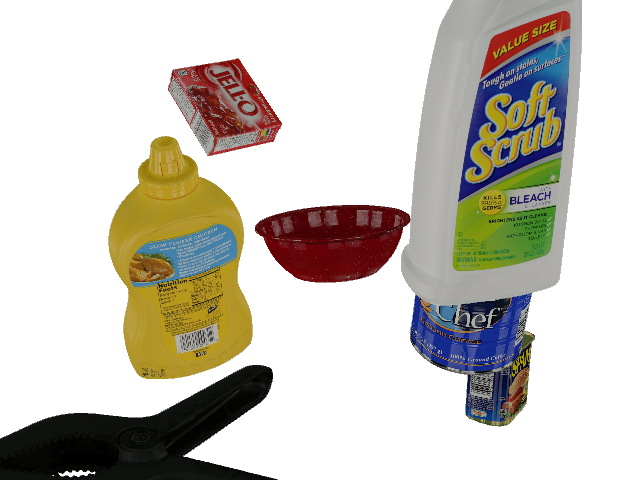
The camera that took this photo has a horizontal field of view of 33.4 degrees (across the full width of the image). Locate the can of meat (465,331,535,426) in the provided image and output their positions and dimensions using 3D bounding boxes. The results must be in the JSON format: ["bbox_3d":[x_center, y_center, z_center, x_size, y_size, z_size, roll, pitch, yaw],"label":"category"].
[{"bbox_3d":[0.200,0.152,1.196,0.058,0.084,0.101,8,14,26],"label":"can of meat"}]

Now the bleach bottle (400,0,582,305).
[{"bbox_3d":[0.101,-0.088,0.628,0.102,0.251,0.068,-8,28,-12],"label":"bleach bottle"}]

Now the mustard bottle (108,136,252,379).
[{"bbox_3d":[-0.102,0.011,0.770,0.096,0.192,0.058,-15,40,-17],"label":"mustard bottle"}]

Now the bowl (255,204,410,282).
[{"bbox_3d":[0.014,0.005,1.105,0.162,0.055,0.162,-4,13,1],"label":"bowl"}]

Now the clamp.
[{"bbox_3d":[-0.096,0.118,0.585,0.209,0.036,0.165,-1,21,-15],"label":"clamp"}]

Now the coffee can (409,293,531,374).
[{"bbox_3d":[0.135,0.031,0.930,0.103,0.140,0.103,2,33,-2],"label":"coffee can"}]

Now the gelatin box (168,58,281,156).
[{"bbox_3d":[-0.089,-0.126,0.990,0.073,0.089,0.030,-16,-28,-33],"label":"gelatin box"}]
